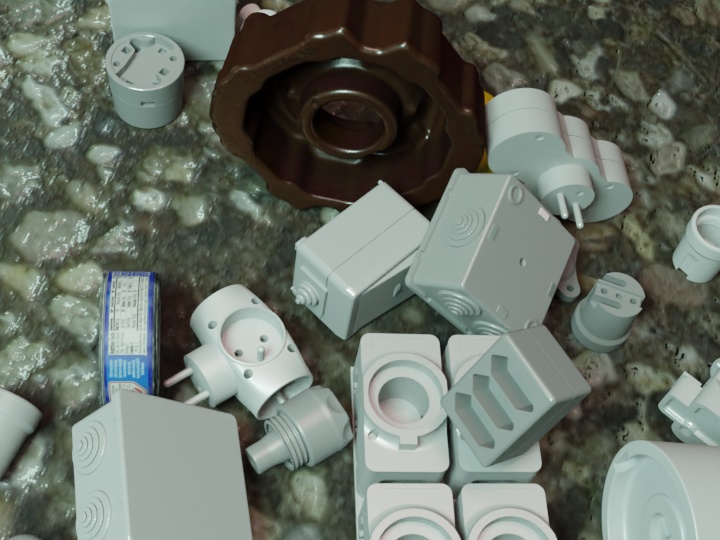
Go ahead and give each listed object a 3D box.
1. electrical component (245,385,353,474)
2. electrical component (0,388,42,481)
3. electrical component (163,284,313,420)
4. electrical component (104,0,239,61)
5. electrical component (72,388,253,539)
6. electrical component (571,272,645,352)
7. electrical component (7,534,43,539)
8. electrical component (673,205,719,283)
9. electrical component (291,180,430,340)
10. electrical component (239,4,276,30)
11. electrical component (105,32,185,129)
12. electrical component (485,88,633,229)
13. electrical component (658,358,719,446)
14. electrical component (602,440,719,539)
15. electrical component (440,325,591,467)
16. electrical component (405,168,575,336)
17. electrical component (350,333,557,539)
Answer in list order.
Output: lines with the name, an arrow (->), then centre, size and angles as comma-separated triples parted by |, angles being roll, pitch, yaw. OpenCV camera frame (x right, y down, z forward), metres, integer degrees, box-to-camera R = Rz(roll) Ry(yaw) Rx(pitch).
electrical component -> -0.039, 0.101, 0.653 | 0.062, 0.043, 0.043 | -29, 66, -20
electrical component -> -0.217, 0.097, 0.635 | 0.040, 0.040, 0.046 | 21, 64, 6
electrical component -> -0.083, 0.059, 0.672 | 0.079, 0.044, 0.077 | -30, 67, -23
electrical component -> -0.138, -0.196, 0.791 | 0.100, 0.099, 0.048 | -3, 72, -9
electrical component -> -0.112, 0.123, 0.604 | 0.100, 0.048, 0.099 | 22, 46, -45
electrical component -> 0.168, 0.028, 0.724 | 0.040, 0.046, 0.040 | 3, 58, -6
electrical component -> -0.185, 0.192, 0.568 | 0.054, 0.059, 0.095 | 26, 59, 8
electrical component -> 0.246, -0.017, 0.762 | 0.040, 0.046, 0.040 | 3, 58, -6
electrical component -> 0.000, 0.000, 0.709 | 0.096, 0.061, 0.061 | -38, 70, -26
electrical component -> -0.071, -0.178, 0.820 | 0.048, 0.048, 0.062 | -23, 58, -20
electrical component -> -0.155, -0.136, 0.780 | 0.055, 0.047, 0.055 | 3, 58, -6
electrical component -> 0.139, -0.063, 0.739 | 0.138, 0.052, 0.073 | 25, 47, -42
electrical component -> 0.241, 0.089, 0.690 | 0.078, 0.058, 0.057 | 39, 65, 16
electrical component -> 0.191, 0.151, 0.618 | 0.060, 0.108, 0.108 | 0, 58, -14
electrical component -> 0.099, 0.068, 0.610 | 0.077, 0.065, 0.047 | -7, 55, -46
electrical component -> 0.087, -0.006, 0.694 | 0.048, 0.100, 0.099 | 6, 65, 47
electrical component -> 0.053, 0.130, 0.637 | 0.105, 0.060, 0.186 | 1, 59, -7
